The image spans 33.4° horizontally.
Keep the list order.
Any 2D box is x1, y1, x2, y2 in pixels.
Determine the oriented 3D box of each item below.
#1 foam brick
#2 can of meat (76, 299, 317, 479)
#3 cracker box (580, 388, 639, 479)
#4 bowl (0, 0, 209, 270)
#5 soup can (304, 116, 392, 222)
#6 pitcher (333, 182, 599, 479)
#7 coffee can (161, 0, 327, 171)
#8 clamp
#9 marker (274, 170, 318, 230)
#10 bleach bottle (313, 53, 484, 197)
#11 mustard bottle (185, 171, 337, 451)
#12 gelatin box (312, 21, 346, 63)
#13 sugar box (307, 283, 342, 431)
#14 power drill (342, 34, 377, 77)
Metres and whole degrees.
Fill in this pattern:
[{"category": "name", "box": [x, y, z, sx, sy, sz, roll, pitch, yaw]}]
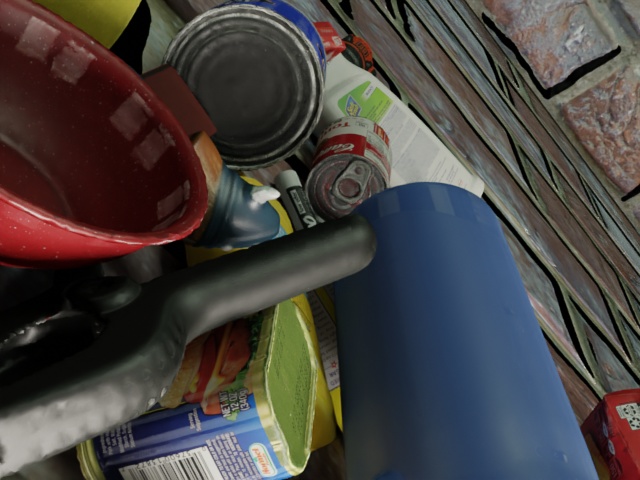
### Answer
[{"category": "foam brick", "box": [-0.103, -0.062, 0.616, 0.051, 0.053, 0.078, 53, 20, -7]}, {"category": "can of meat", "box": [-0.050, 0.069, 0.469, 0.102, 0.084, 0.057, -84, 155, -61]}, {"category": "cracker box", "box": [0.187, 0.216, 0.655, 0.072, 0.214, 0.164, -2, 50, -19]}, {"category": "bowl", "box": [-0.126, -0.040, 0.438, 0.162, 0.055, 0.162, 33, 25, -18]}, {"category": "soup can", "box": [0.026, -0.058, 0.893, 0.068, 0.069, 0.102, 51, 20, -16]}, {"category": "pitcher", "box": [0.079, 0.087, 0.594, 0.243, 0.145, 0.149, -97, 176, -45]}, {"category": "coffee can", "box": [-0.047, -0.110, 0.715, 0.103, 0.103, 0.140, 52, 10, -12]}, {"category": "clamp", "box": [-0.075, 0.032, 0.430, 0.209, 0.165, 0.036, -54, 138, -61]}, {"category": "marker", "box": [-0.005, 0.001, 0.801, 0.020, 0.020, 0.121, 22, 39, -58]}, {"category": "bleach bottle", "box": [0.047, -0.105, 0.999, 0.250, 0.068, 0.102, 48, 51, -19]}, {"category": "mustard bottle", "box": [-0.040, 0.026, 0.615, 0.096, 0.058, 0.191, 47, 21, -40]}, {"category": "gelatin box", "box": [-0.028, -0.140, 0.860, 0.030, 0.089, 0.073, 56, 19, 0]}, {"category": "sugar box", "box": [0.037, 0.099, 0.710, 0.176, 0.048, 0.093, 61, 20, 1]}, {"category": "power drill", "box": [0.063, -0.128, 1.109, 0.187, 0.057, 0.184, 54, 19, -8]}]
